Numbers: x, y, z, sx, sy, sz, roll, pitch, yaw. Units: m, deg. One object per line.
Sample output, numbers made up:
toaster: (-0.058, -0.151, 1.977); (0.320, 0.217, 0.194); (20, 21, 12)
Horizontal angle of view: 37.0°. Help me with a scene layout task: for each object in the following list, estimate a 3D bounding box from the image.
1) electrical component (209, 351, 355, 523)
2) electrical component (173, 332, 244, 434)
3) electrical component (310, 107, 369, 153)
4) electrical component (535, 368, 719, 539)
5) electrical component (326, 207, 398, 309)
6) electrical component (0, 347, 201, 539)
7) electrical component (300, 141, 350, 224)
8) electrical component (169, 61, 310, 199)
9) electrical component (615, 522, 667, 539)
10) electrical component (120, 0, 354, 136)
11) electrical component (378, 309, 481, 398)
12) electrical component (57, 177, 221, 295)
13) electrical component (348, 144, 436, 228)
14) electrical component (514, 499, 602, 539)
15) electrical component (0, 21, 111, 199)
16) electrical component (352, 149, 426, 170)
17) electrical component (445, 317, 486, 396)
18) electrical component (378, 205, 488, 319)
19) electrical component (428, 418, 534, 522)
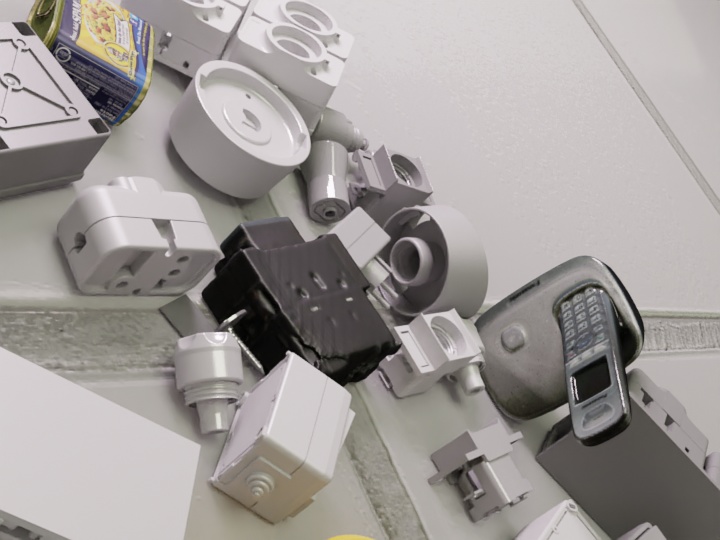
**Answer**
electrical component: (-0.047, 0.112, 0.680); (0.061, 0.062, 0.096); (37, 34, -15)
electrical component: (-0.096, 0.073, 0.687); (0.043, 0.043, 0.062); (8, 68, -44)
electrical component: (-0.024, -0.125, 0.983); (0.078, 0.040, 0.040); (15, 44, -39)
electrical component: (0.256, 0.185, 0.907); (0.186, 0.105, 0.060); (46, 32, 0)
electrical component: (0.000, 0.000, 0.868); (0.076, 0.047, 0.065); (45, 33, -1)
electrical component: (-0.167, 0.108, 0.548); (0.150, 0.062, 0.089); (31, 35, -23)
electrical component: (-0.029, -0.073, 0.922); (0.044, 0.044, 0.065); (21, 45, -34)
electrical component: (-0.100, -0.106, 0.856); (0.108, 0.060, 0.108); (30, 36, -25)
electrical component: (0.215, 0.242, 0.840); (0.096, 0.061, 0.061); (-14, 65, -54)
electrical component: (-0.104, -0.204, 0.921); (0.186, 0.060, 0.105); (25, 36, -8)
electrical component: (0.051, 0.067, 0.840); (0.081, 0.064, 0.042); (-4, 56, -51)
electrical component: (-0.148, -0.022, 0.717); (0.095, 0.054, 0.059); (2, 53, -48)
electrical component: (0.024, -0.072, 0.959); (0.081, 0.064, 0.042); (14, 46, -39)
electrical component: (0.140, 0.217, 0.780); (0.061, 0.061, 0.096); (50, 33, 6)
electrical component: (-0.239, -0.105, 0.700); (0.108, 0.056, 0.109); (51, 32, 9)
electrical component: (0.026, -0.093, 1.006); (0.078, 0.040, 0.040); (21, 40, -35)
electrical component: (0.084, 0.073, 0.889); (0.043, 0.043, 0.062); (9, 49, -44)
electrical component: (0.060, -0.006, 0.902); (0.064, 0.099, 0.099); (0, 54, -41)
electrical component: (0.095, 0.154, 0.817); (0.081, 0.042, 0.063); (-9, 65, -51)
